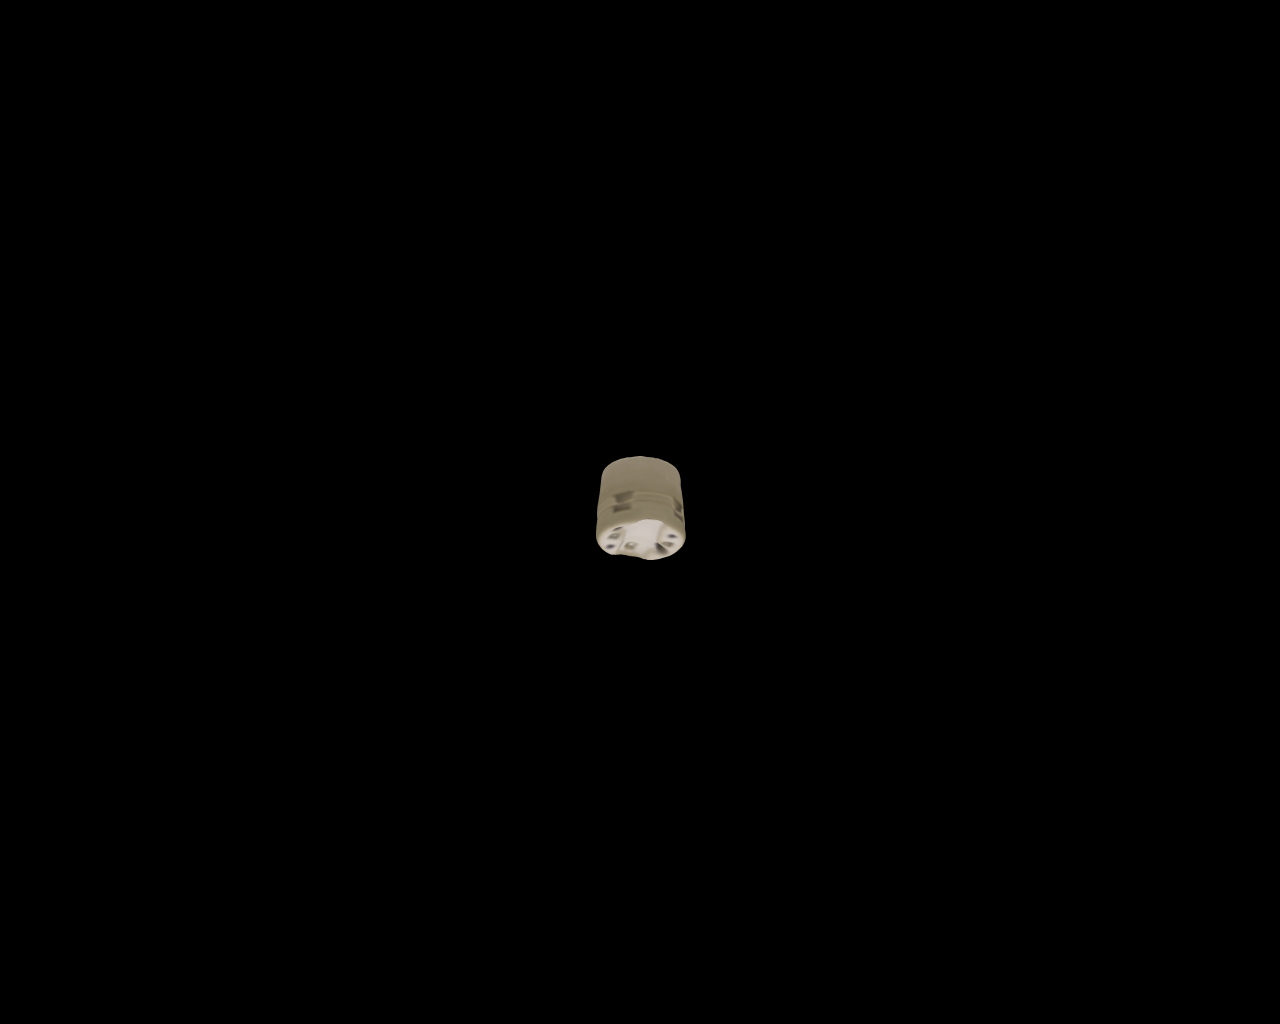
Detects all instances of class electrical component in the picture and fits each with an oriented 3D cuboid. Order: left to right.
[{"bbox_3d":[0.001,-0.003,0.650,0.055,0.047,0.055,0,-27,0],"label":"electrical component"}]
